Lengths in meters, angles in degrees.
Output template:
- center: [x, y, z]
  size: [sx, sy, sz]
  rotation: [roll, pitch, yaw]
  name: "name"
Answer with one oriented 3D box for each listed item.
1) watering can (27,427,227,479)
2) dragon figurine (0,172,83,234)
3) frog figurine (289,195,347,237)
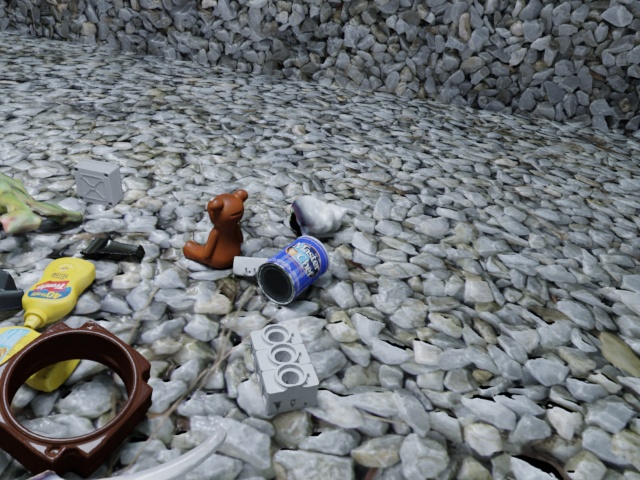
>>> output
- center: [-0.276, 0.353, 0.637]
  size: [0.225, 0.102, 0.355]
  rotation: [14, 34, 13]
  name: "watering can"
- center: [-0.716, -0.085, 1.282]
  size: [0.242, 0.121, 0.414]
  rotation: [24, 8, -14]
  name: "dragon figurine"
- center: [0.004, -0.069, 1.364]
  size: [0.160, 0.121, 0.138]
  rotation: [-20, 20, -19]
  name: "frog figurine"
